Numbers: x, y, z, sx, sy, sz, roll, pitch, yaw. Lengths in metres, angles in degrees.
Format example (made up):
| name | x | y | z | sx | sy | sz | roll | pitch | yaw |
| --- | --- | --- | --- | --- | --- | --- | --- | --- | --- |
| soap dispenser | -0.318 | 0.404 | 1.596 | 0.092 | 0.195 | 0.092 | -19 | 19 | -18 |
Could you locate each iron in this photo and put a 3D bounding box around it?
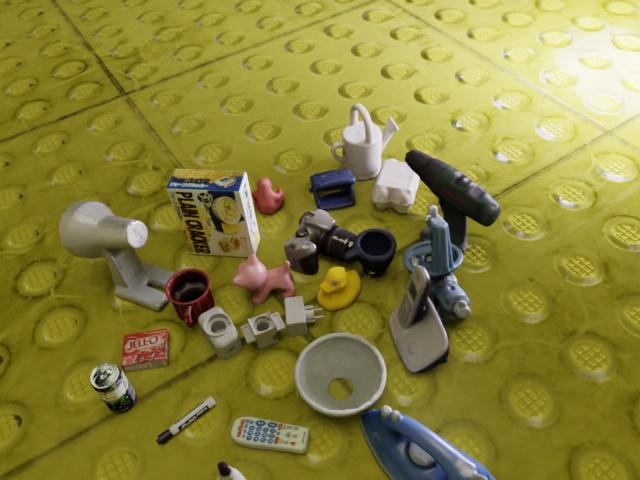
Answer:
| name | x | y | z | sx | sy | sz | roll | pitch | yaw |
| --- | --- | --- | --- | --- | --- | --- | --- | --- | --- |
| iron | 0.163 | 0.341 | 0.933 | 0.257 | 0.141 | 0.119 | 33 | 58 | 28 |

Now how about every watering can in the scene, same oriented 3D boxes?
| name | x | y | z | sx | sy | sz | roll | pitch | yaw |
| --- | --- | --- | --- | --- | --- | --- | --- | --- | --- |
| watering can | 0.109 | -0.255 | 1.425 | 0.173 | 0.194 | 0.100 | -38 | 56 | -26 |

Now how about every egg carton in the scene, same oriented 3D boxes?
| name | x | y | z | sx | sy | sz | roll | pitch | yaw |
| --- | --- | --- | --- | --- | --- | --- | --- | --- | --- |
| egg carton | 0.186 | -0.135 | 1.397 | 0.107 | 0.069 | 0.150 | 10 | 50 | 13 |

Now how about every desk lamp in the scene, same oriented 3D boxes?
| name | x | y | z | sx | sy | sz | roll | pitch | yaw |
| --- | --- | --- | --- | --- | --- | --- | --- | --- | --- |
| desk lamp | -0.416 | 0.024 | 1.204 | 0.202 | 0.214 | 0.118 | 16 | 52 | 17 |

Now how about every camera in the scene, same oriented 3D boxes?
| name | x | y | z | sx | sy | sz | roll | pitch | yaw |
| --- | --- | --- | --- | --- | --- | --- | --- | --- | --- |
| camera | 0.012 | 0.005 | 1.266 | 0.136 | 0.101 | 0.143 | 22 | 54 | 22 |

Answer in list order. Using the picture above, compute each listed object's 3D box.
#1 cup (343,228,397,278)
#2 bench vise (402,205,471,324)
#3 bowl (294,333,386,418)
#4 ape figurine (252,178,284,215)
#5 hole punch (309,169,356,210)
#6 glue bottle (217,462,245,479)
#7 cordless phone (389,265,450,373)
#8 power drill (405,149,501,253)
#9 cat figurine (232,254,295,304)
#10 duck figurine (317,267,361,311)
| name | x | y | z | sx | sy | sz | roll | pitch | yaw |
| --- | --- | --- | --- | --- | --- | --- | --- | --- | --- |
| cup | 0.106 | 0.041 | 1.231 | 0.118 | 0.095 | 0.091 | -20 | 50 | -13 |
| bench vise | 0.249 | 0.047 | 1.132 | 0.122 | 0.220 | 0.206 | -30 | 53 | -21 |
| bowl | 0.039 | 0.260 | 1.057 | 0.167 | 0.075 | 0.167 | -2 | 49 | 2 |
| ape figurine | -0.129 | -0.113 | 1.384 | 0.077 | 0.092 | 0.076 | 9 | 50 | 12 |
| hole punch | 0.028 | -0.137 | 1.396 | 0.108 | 0.091 | 0.101 | -11 | 49 | -6 |
| glue bottle | -0.136 | 0.384 | 0.894 | 0.078 | 0.173 | 0.037 | 23 | 54 | 23 |
| cordless phone | 0.190 | 0.148 | 1.071 | 0.094 | 0.185 | 0.147 | -15 | 49 | -9 |
| power drill | 0.274 | -0.072 | 1.243 | 0.228 | 0.209 | 0.076 | 31 | 58 | 28 |
| cat figurine | -0.119 | 0.075 | 1.202 | 0.128 | 0.118 | 0.067 | -13 | 49 | -7 |
| duck figurine | 0.039 | 0.089 | 1.199 | 0.105 | 0.086 | 0.077 | -34 | 55 | -23 |
